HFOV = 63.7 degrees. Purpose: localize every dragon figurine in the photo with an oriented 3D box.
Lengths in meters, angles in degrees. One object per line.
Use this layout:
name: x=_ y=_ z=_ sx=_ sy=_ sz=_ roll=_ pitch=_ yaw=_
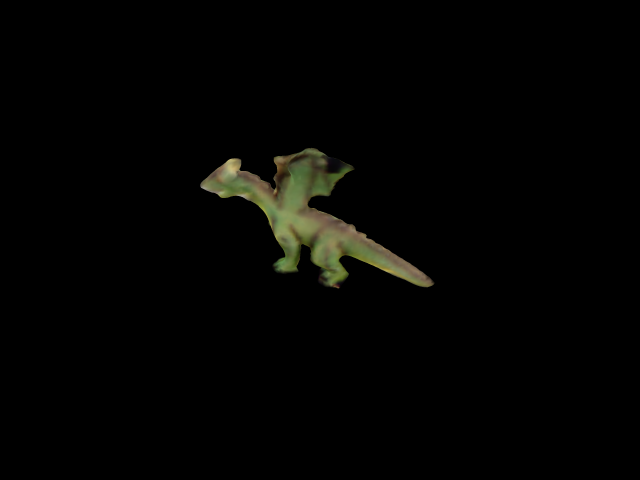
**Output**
dragon figurine: x=0.003 y=-0.043 z=0.850 sx=0.411 sy=0.125 sz=0.237 roll=12 pitch=-38 yaw=10
